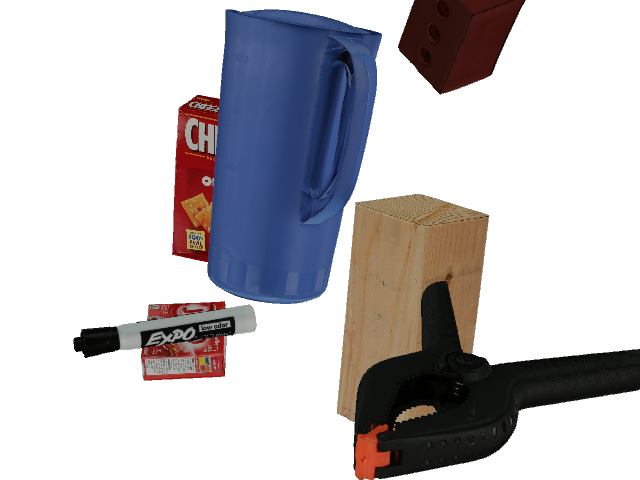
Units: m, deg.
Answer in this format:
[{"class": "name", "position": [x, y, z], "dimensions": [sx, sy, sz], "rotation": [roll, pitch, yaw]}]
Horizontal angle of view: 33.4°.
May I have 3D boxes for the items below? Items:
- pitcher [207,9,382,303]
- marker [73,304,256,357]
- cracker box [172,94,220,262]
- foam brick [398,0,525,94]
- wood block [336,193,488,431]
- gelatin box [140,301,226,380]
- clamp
[{"class": "pitcher", "position": [-0.025, -0.071, 0.911], "dimensions": [0.145, 0.243, 0.149], "rotation": [11, 14, 10]}, {"class": "marker", "position": [-0.103, 0.060, 0.708], "dimensions": [0.121, 0.020, 0.020], "rotation": [-7, 2, -19]}, {"class": "cracker box", "position": [-0.108, -0.069, 1.411], "dimensions": [0.164, 0.214, 0.072], "rotation": [13, 26, 13]}, {"class": "foam brick", "position": [0.096, -0.149, 0.731], "dimensions": [0.051, 0.053, 0.078], "rotation": [-26, -27, -28]}, {"class": "wood block", "position": [0.084, 0.070, 0.983], "dimensions": [0.090, 0.206, 0.090], "rotation": [-9, 21, -42]}, {"class": "gelatin box", "position": [-0.123, 0.090, 0.973], "dimensions": [0.073, 0.030, 0.089], "rotation": [-2, 29, -2]}, {"class": "clamp", "position": [0.080, 0.082, 0.649], "dimensions": [0.209, 0.036, 0.165], "rotation": [-20, 31, -41]}]
